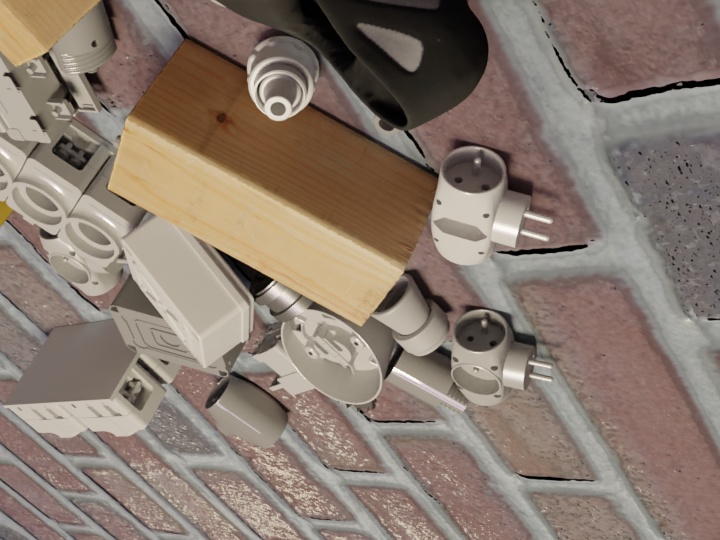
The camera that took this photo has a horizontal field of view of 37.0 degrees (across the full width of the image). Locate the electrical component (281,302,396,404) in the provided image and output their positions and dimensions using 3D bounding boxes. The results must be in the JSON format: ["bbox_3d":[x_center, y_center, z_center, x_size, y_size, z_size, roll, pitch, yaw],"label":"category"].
[{"bbox_3d":[-0.018,0.060,0.915,0.099,0.064,0.099,17,145,12],"label":"electrical component"}]

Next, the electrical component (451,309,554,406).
[{"bbox_3d":[0.117,0.075,0.866,0.079,0.044,0.077,11,144,20],"label":"electrical component"}]

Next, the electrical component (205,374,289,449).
[{"bbox_3d":[-0.127,0.153,1.130,0.077,0.043,0.079,38,144,-18],"label":"electrical component"}]

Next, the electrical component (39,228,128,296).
[{"bbox_3d":[-0.239,-0.016,0.976,0.079,0.044,0.077,4,140,30],"label":"electrical component"}]

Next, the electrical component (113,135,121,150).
[{"bbox_3d":[-0.152,-0.083,0.829,0.081,0.043,0.043,25,146,1],"label":"electrical component"}]

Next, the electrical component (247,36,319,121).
[{"bbox_3d":[-0.051,-0.118,0.694,0.048,0.062,0.048,0,127,0],"label":"electrical component"}]

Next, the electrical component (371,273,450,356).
[{"bbox_3d":[0.040,0.036,0.863,0.045,0.045,0.055,-14,130,44],"label":"electrical component"}]

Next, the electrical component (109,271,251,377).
[{"bbox_3d":[-0.164,0.044,0.995,0.113,0.057,0.078,14,144,18],"label":"electrical component"}]

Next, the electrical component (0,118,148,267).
[{"bbox_3d":[-0.251,-0.075,0.889,0.150,0.061,0.089,35,145,-13],"label":"electrical component"}]

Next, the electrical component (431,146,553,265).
[{"bbox_3d":[0.092,-0.038,0.731,0.079,0.043,0.077,17,145,13],"label":"electrical component"}]

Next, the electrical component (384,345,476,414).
[{"bbox_3d":[0.066,0.095,0.926,0.081,0.043,0.043,29,146,-4],"label":"electrical component"}]

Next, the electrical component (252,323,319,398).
[{"bbox_3d":[-0.061,0.079,0.990,0.064,0.042,0.081,43,142,-18],"label":"electrical component"}]

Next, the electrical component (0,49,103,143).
[{"bbox_3d":[-0.251,-0.155,0.779,0.079,0.063,0.121,8,142,25],"label":"electrical component"}]

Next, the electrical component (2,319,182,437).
[{"bbox_3d":[-0.270,0.112,1.113,0.186,0.105,0.060,-9,133,40],"label":"electrical component"}]

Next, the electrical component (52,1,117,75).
[{"bbox_3d":[-0.195,-0.170,0.741,0.043,0.043,0.081,15,144,16],"label":"electrical component"}]

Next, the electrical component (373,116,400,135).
[{"bbox_3d":[0.027,-0.110,0.660,0.048,0.062,0.048,17,145,13],"label":"electrical component"}]

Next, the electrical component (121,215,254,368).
[{"bbox_3d":[-0.141,0.015,0.889,0.108,0.056,0.108,50,164,10],"label":"electrical component"}]
